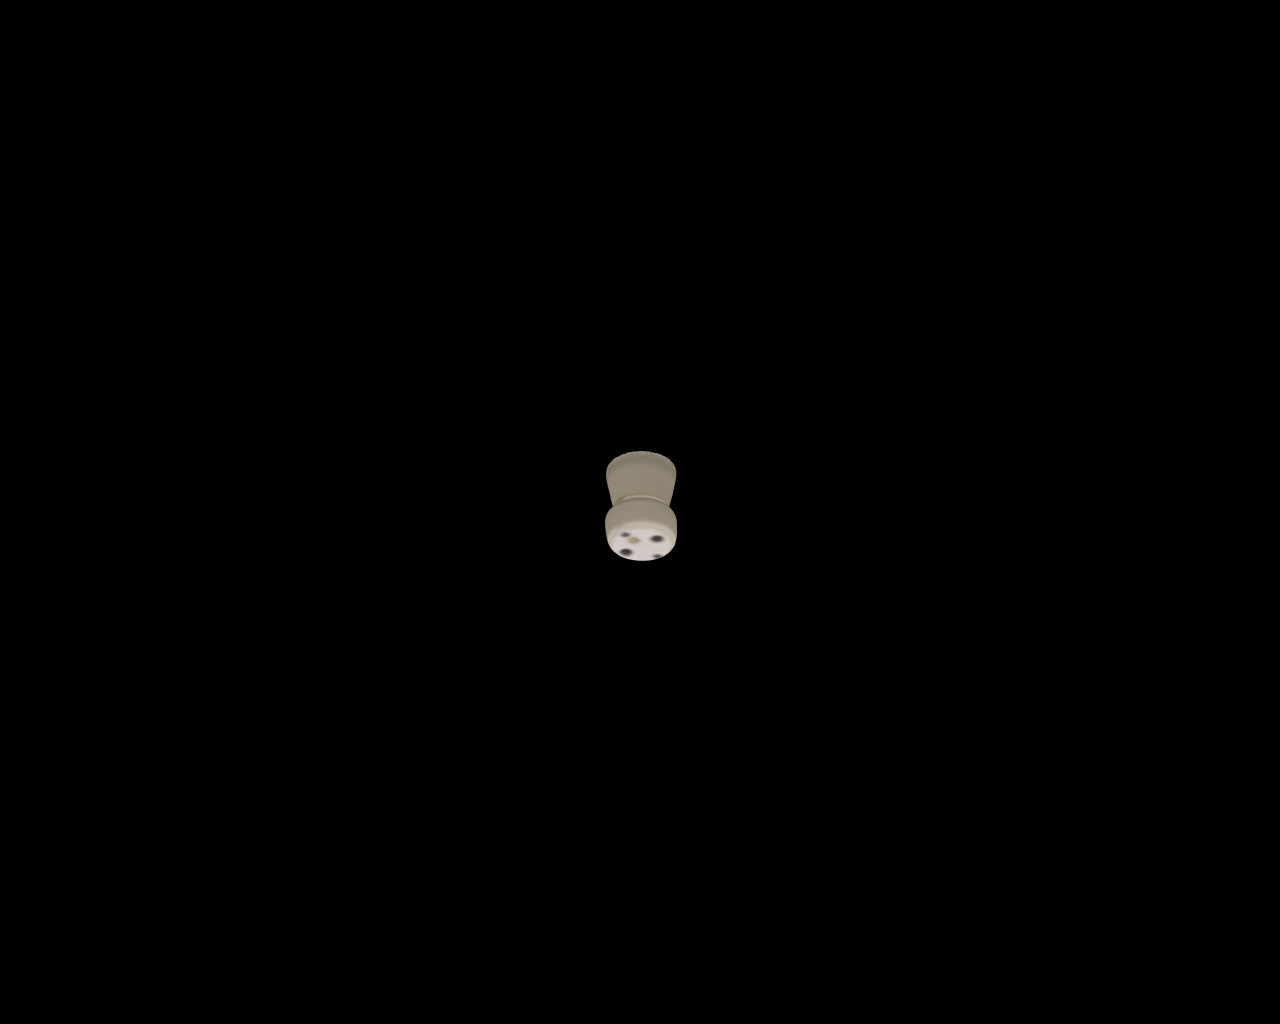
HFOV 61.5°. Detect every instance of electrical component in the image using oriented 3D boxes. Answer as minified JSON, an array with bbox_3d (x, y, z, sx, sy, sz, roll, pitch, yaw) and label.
[{"bbox_3d":[0.001,-0.003,0.650,0.045,0.055,0.044,0,-34,0],"label":"electrical component"}]
